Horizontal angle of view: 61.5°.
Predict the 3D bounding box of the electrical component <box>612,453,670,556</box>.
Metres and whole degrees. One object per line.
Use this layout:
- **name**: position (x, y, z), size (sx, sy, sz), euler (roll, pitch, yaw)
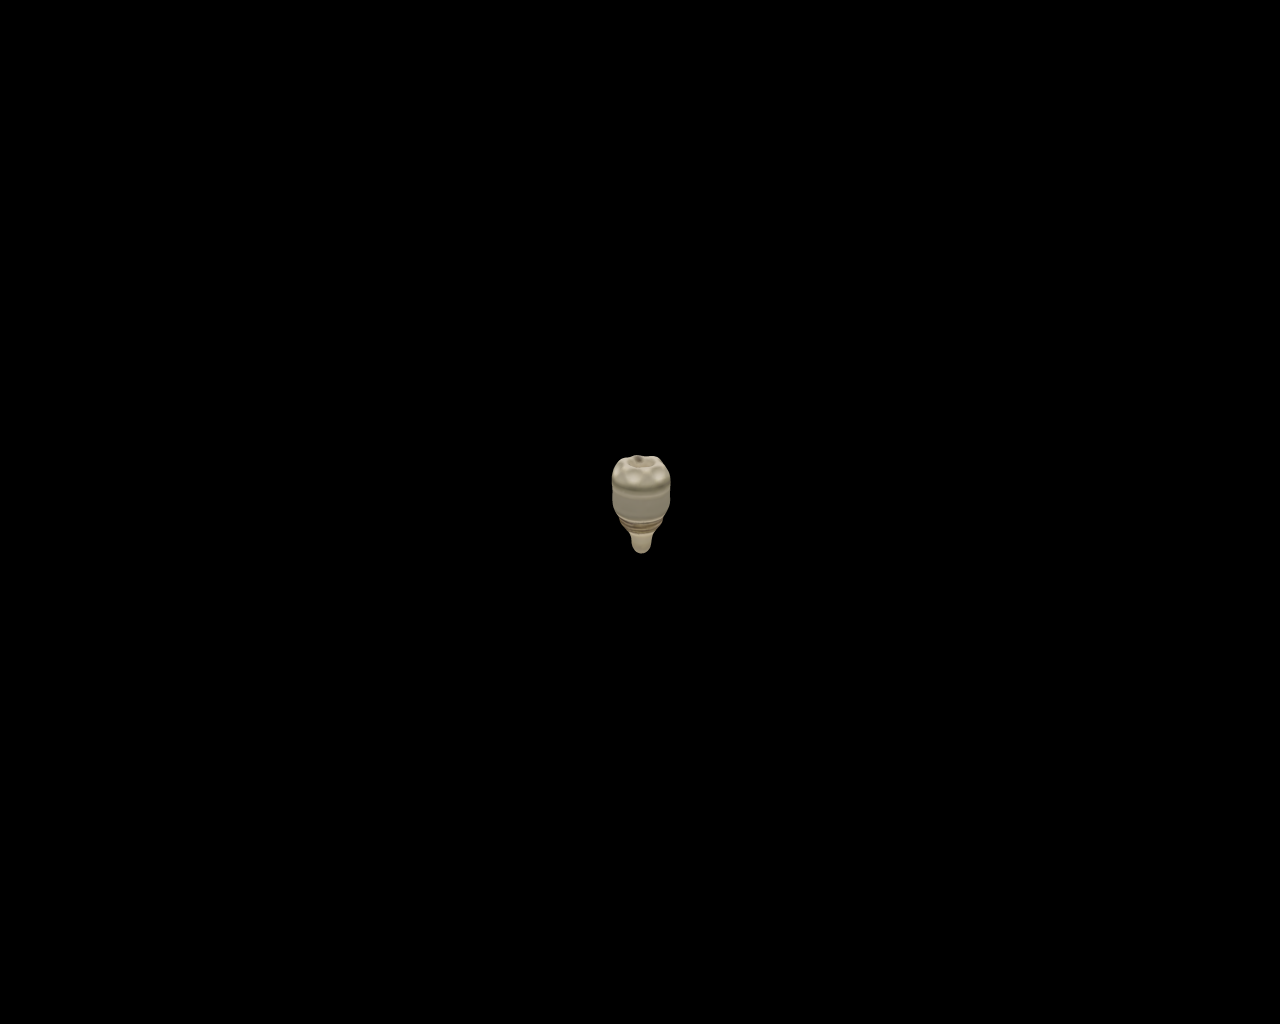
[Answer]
- **electrical component**: position (0.001, -0.003, 0.650), size (0.035, 0.061, 0.035), euler (0, 25, 0)
